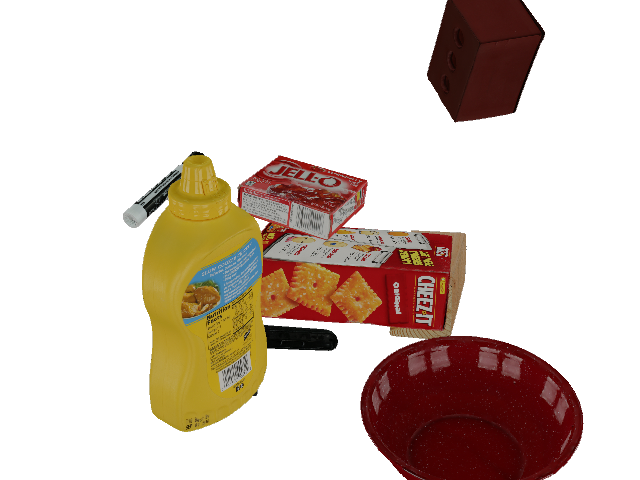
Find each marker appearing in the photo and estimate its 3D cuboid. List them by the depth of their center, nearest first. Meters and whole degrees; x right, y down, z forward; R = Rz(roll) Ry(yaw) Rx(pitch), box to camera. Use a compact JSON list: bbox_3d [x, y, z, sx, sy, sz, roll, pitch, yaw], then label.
[{"bbox_3d":[-0.153,-0.053,1.063,0.020,0.020,0.121,0,35,37],"label":"marker"}]

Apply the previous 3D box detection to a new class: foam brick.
[{"bbox_3d":[0.114,-0.130,0.749,0.051,0.053,0.078,-13,-35,-18],"label":"foam brick"}]

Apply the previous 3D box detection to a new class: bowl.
[{"bbox_3d":[0.110,0.142,0.794,0.162,0.055,0.162,0,36,0],"label":"bowl"}]

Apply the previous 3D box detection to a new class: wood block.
[{"bbox_3d":[0.166,0.064,1.619,0.091,0.090,0.206,4,23,12],"label":"wood block"}]

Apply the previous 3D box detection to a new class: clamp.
[{"bbox_3d":[-0.107,0.120,1.263,0.210,0.036,0.164,15,23,26],"label":"clamp"}]

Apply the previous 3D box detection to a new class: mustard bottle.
[{"bbox_3d":[-0.079,0.031,0.726,0.058,0.192,0.096,23,38,32],"label":"mustard bottle"}]

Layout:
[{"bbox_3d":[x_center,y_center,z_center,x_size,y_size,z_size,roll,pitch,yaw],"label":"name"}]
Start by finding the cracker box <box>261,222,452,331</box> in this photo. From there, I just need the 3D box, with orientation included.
[{"bbox_3d":[0.031,0.037,1.145,0.214,0.072,0.164,5,15,7],"label":"cracker box"}]

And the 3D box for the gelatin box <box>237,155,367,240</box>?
[{"bbox_3d":[-0.015,-0.039,0.911,0.089,0.030,0.073,18,32,21],"label":"gelatin box"}]
